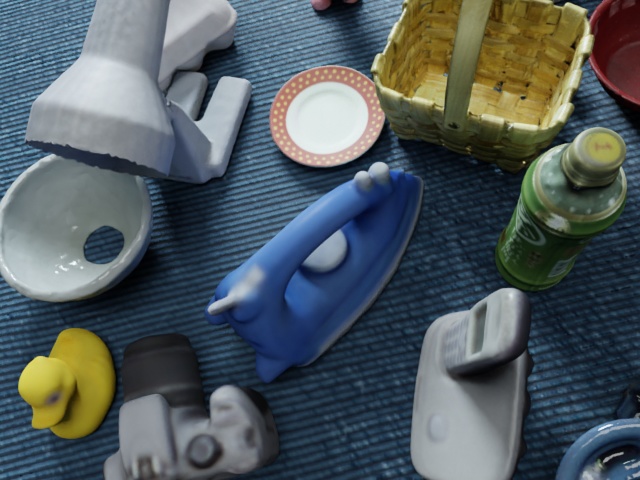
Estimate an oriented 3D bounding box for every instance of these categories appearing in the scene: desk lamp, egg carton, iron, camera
[{"bbox_3d":[-0.167,-0.134,0.560,0.117,0.214,0.203,11,71,12],"label":"desk lamp"},{"bbox_3d":[-0.177,-0.246,0.681,0.150,0.069,0.107,-42,69,-8],"label":"egg carton"},{"bbox_3d":[0.005,0.002,0.523,0.258,0.141,0.118,-45,70,-9],"label":"iron"},{"bbox_3d":[-0.124,0.150,0.508,0.143,0.101,0.136,-17,68,2],"label":"camera"}]

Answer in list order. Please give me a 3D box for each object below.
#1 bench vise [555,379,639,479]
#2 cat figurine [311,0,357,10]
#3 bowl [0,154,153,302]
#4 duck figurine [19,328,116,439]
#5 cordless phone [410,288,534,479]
[{"bbox_3d":[0.239,0.149,0.393,0.121,0.220,0.207,19,73,15],"label":"bench vise"},{"bbox_3d":[0.011,-0.336,0.662,0.067,0.118,0.128,-10,68,5],"label":"cat figurine"},{"bbox_3d":[-0.244,-0.008,0.598,0.167,0.075,0.167,-3,69,7],"label":"bowl"},{"bbox_3d":[-0.245,0.132,0.540,0.077,0.086,0.104,-5,69,6],"label":"duck figurine"},{"bbox_3d":[0.121,0.116,0.440,0.094,0.185,0.147,5,70,10],"label":"cordless phone"}]
